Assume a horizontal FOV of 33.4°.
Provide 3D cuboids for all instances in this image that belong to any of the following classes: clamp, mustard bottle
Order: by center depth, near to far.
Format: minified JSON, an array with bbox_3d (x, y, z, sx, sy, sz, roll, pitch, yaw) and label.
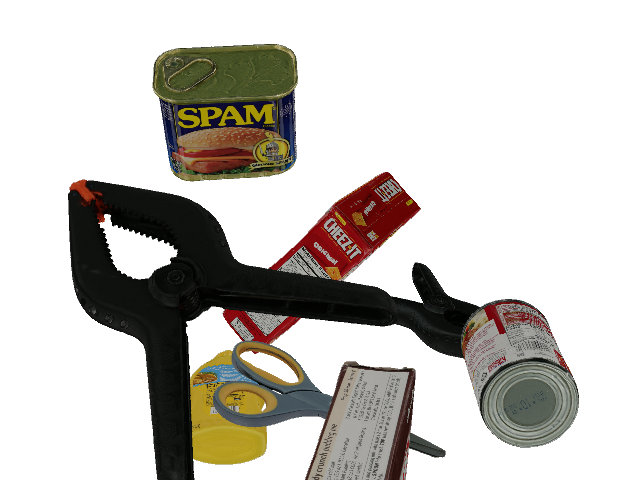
[{"bbox_3d":[-0.070,0.028,0.621,0.164,0.210,0.036,-33,-30,-17],"label":"clamp"},{"bbox_3d":[0.118,0.070,1.062,0.172,0.039,0.120,26,39,32],"label":"clamp"},{"bbox_3d":[-0.114,0.191,1.294,0.096,0.058,0.191,-2,27,-2],"label":"mustard bottle"}]

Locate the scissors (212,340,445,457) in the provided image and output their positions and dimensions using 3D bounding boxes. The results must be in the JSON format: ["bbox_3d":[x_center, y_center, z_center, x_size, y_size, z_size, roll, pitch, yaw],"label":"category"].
[{"bbox_3d":[-0.004,0.149,0.886,0.202,0.016,0.096,31,46,24],"label":"scissors"}]

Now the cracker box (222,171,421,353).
[{"bbox_3d":[0.000,0.023,1.260,0.214,0.072,0.164,-43,-3,30],"label":"cracker box"}]

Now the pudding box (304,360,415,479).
[{"bbox_3d":[0.016,0.118,0.466,0.039,0.090,0.113,7,23,7],"label":"pudding box"}]

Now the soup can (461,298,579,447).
[{"bbox_3d":[0.139,0.091,0.753,0.068,0.068,0.102,0,20,0],"label":"soup can"}]

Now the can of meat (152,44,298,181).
[{"bbox_3d":[-0.067,-0.092,0.781,0.102,0.057,0.084,-3,-41,-2],"label":"can of meat"}]
